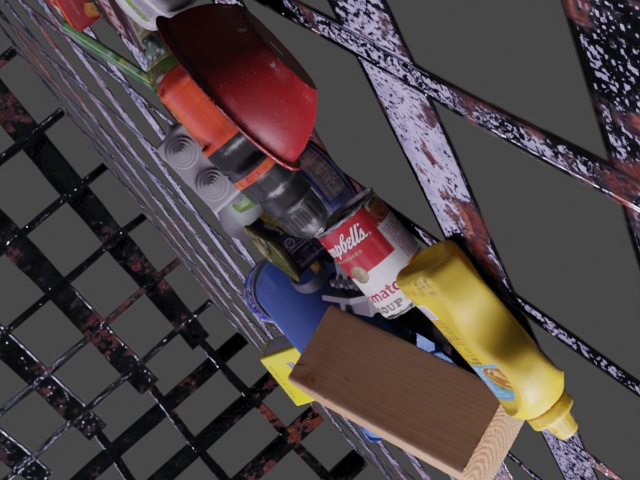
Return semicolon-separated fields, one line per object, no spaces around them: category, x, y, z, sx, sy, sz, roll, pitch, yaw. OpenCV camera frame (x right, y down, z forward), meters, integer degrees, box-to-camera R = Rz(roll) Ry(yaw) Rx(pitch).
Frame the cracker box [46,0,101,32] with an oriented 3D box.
cracker box;-0.352;-0.365;1.275;0.214;0.072;0.164;42;168;32

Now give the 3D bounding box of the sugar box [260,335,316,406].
sugar box;0.021;0.149;1.370;0.177;0.048;0.093;-21;118;32

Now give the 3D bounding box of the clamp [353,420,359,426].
clamp;0.132;0.208;1.355;0.164;0.036;0.210;12;150;1

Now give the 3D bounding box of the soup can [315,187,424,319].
soup can;0.053;0.012;0.965;0.102;0.068;0.068;50;170;-9

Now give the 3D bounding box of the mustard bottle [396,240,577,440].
mustard bottle;0.145;0.088;0.879;0.191;0.058;0.096;50;171;-4

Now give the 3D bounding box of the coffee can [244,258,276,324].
coffee can;-0.054;0.070;1.541;0.103;0.102;0.140;49;170;-2

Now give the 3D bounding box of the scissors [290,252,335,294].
scissors;-0.008;0.001;1.206;0.016;0.096;0.202;51;-173;-23

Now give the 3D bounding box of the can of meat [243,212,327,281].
can of meat;-0.023;-0.012;1.152;0.057;0.084;0.102;53;169;-27

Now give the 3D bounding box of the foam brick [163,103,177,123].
foam brick;-0.136;-0.148;1.218;0.051;0.053;0.078;53;168;-23

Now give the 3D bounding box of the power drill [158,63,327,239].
power drill;-0.063;-0.093;0.948;0.184;0.057;0.187;49;-172;-16

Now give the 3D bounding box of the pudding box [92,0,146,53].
pudding box;-0.225;-0.272;1.173;0.090;0.039;0.113;43;168;32

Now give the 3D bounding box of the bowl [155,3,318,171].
bowl;-0.052;-0.131;0.830;0.162;0.055;0.162;46;-168;-13

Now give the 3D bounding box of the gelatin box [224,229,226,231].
gelatin box;-0.116;-0.053;1.448;0.089;0.030;0.073;153;114;-79

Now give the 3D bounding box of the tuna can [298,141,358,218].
tuna can;-0.002;-0.055;1.043;0.086;0.033;0.086;47;170;11

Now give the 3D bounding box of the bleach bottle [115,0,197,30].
bleach bottle;-0.156;-0.238;0.942;0.102;0.068;0.251;52;172;-14

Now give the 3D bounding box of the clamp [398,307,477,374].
clamp;0.143;0.108;1.028;0.120;0.039;0.171;37;173;-9

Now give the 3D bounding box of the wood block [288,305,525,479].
wood block;0.085;0.155;1.052;0.206;0.091;0.090;24;168;31

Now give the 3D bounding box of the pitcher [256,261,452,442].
pitcher;0.036;0.099;1.233;0.243;0.149;0.144;45;-176;32
